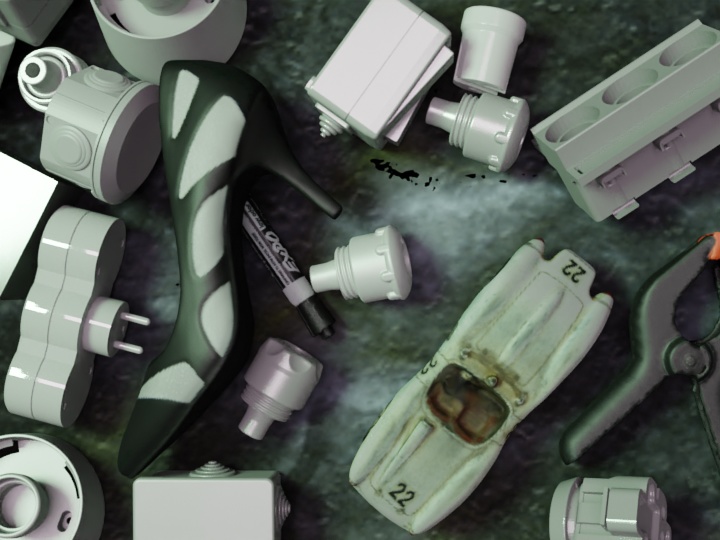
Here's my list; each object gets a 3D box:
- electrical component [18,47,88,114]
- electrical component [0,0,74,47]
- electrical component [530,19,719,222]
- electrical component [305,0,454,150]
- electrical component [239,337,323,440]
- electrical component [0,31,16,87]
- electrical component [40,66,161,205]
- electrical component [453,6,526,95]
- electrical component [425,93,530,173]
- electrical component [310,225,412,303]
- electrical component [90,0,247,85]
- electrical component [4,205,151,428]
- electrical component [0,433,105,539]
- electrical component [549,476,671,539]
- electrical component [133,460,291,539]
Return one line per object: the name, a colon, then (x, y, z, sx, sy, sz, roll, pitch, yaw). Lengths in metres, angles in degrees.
electrical component: (-0.198, -0.121, 0.688, 0.043, 0.062, 0.043, 0, 89, 4)
electrical component: (-0.217, -0.188, 0.682, 0.062, 0.061, 0.096, 25, 72, 15)
electrical component: (0.176, -0.088, 0.655, 0.121, 0.078, 0.063, -33, 116, 3)
electrical component: (0.012, -0.117, 0.672, 0.061, 0.062, 0.096, 36, 92, 4)
electrical component: (-0.055, 0.077, 0.684, 0.043, 0.043, 0.062, 30, 93, 4)
electrical component: (-0.273, -0.136, 0.679, 0.099, 0.099, 0.064, 14, 96, 5)
electrical component: (-0.159, -0.086, 0.677, 0.051, 0.080, 0.080, 23, 91, 10)
electrical component: (0.080, -0.137, 0.677, 0.040, 0.040, 0.046, 13, 87, 5)
electrical component: (0.073, -0.091, 0.676, 0.062, 0.048, 0.048, 20, 91, 10)
electrical component: (0.000, 0.000, 0.681, 0.062, 0.048, 0.048, -12, 88, 11)
electrical component: (-0.125, -0.177, 0.695, 0.099, 0.064, 0.099, -1, 75, 3)
electrical component: (-0.172, 0.034, 0.689, 0.074, 0.052, 0.138, 14, 90, 4)
electrical component: (-0.218, 0.155, 0.697, 0.099, 0.064, 0.099, 0, 76, 0)
electrical component: (0.150, 0.155, 0.653, 0.057, 0.078, 0.058, -4, 59, 30)
electrical component: (-0.094, 0.172, 0.682, 0.100, 0.048, 0.099, -1, 89, 4)
